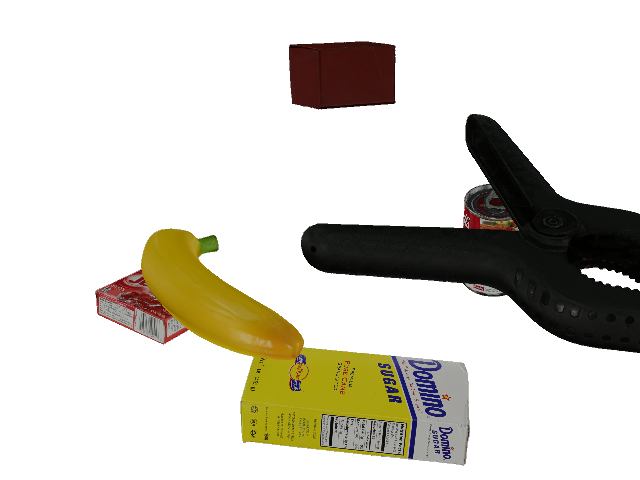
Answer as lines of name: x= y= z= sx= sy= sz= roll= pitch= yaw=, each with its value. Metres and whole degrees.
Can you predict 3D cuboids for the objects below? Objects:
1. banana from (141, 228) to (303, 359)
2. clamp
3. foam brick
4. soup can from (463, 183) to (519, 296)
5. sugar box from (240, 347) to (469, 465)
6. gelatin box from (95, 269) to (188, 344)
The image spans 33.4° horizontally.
banana: x=-0.074 y=0.027 z=0.680 sx=0.069 sy=0.037 sz=0.198 roll=-8 pitch=23 yaw=-19
clamp: x=0.106 y=0.007 z=0.542 sx=0.164 sy=0.036 sz=0.210 roll=-30 pitch=46 yaw=-32
foam brick: x=0.019 y=-0.142 z=0.913 sx=0.078 sy=0.051 sz=0.053 roll=-8 pitch=17 yaw=-28
soup can: x=0.185 y=0.000 z=1.134 sx=0.068 sy=0.102 sz=0.068 roll=-2 pitch=35 yaw=1
sugar box: x=0.029 y=0.128 z=0.853 sx=0.176 sy=0.048 sz=0.093 roll=2 pitch=26 yaw=5
gelatin box: x=-0.158 y=0.059 z=1.021 sx=0.089 sy=0.030 sz=0.073 roll=20 pitch=28 yaw=29
